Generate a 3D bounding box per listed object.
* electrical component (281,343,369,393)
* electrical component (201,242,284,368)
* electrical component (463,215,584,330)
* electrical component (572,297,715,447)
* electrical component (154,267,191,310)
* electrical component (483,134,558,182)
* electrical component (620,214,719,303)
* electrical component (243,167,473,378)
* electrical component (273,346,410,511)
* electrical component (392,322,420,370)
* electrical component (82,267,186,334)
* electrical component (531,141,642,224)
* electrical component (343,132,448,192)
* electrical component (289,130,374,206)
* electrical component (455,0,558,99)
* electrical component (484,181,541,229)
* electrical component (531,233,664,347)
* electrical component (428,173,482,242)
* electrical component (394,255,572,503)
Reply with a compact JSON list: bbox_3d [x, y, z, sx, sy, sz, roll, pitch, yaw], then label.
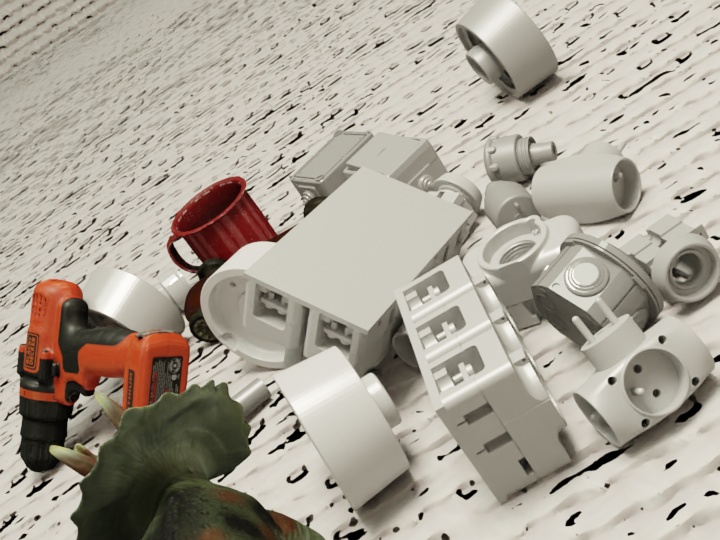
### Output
[{"bbox_3d":[-0.018,0.072,0.861,0.076,0.047,0.083,-26,30,16],"label":"electrical component"},{"bbox_3d":[-0.077,0.025,0.940,0.108,0.108,0.060,-14,28,34],"label":"electrical component"},{"bbox_3d":[0.126,0.001,0.804,0.095,0.059,0.053,-21,31,24],"label":"electrical component"},{"bbox_3d":[0.164,0.054,0.663,0.077,0.079,0.044,-38,-2,-6],"label":"electrical component"},{"bbox_3d":[-0.205,0.029,1.133,0.055,0.045,0.045,-38,28,-8],"label":"electrical component"},{"bbox_3d":[0.145,-0.101,0.962,0.062,0.048,0.048,-9,36,27],"label":"electrical component"},{"bbox_3d":[0.214,-0.006,0.735,0.066,0.048,0.055,-35,20,-1],"label":"electrical component"},{"bbox_3d":[0.000,0.000,0.861,0.105,0.060,0.186,24,40,18],"label":"electrical component"},{"bbox_3d":[-0.007,0.103,0.741,0.060,0.108,0.108,-31,27,-7],"label":"electrical component"},{"bbox_3d":[0.063,0.035,0.835,0.043,0.043,0.081,-2,42,46],"label":"electrical component"},{"bbox_3d":[-0.235,0.055,1.064,0.108,0.108,0.060,-4,46,44],"label":"electrical component"},{"bbox_3d":[0.191,-0.078,0.874,0.077,0.043,0.079,-1,42,46],"label":"electrical component"},{"bbox_3d":[0.038,-0.094,1.046,0.062,0.061,0.096,-45,29,-19],"label":"electrical component"},{"bbox_3d":[-0.021,-0.091,1.105,0.096,0.061,0.062,-46,30,-21],"label":"electrical component"},{"bbox_3d":[0.142,-0.223,1.092,0.060,0.108,0.108,-41,28,0],"label":"electrical component"},{"bbox_3d":[0.125,-0.056,0.915,0.040,0.040,0.078,-33,27,3],"label":"electrical component"},{"bbox_3d":[0.158,0.017,0.723,0.051,0.080,0.080,-48,30,-12],"label":"electrical component"},{"bbox_3d":[0.078,-0.053,0.957,0.066,0.048,0.055,7,56,52],"label":"electrical component"},{"bbox_3d":[0.082,0.065,0.717,0.062,0.089,0.150,-31,28,8],"label":"electrical component"}]
